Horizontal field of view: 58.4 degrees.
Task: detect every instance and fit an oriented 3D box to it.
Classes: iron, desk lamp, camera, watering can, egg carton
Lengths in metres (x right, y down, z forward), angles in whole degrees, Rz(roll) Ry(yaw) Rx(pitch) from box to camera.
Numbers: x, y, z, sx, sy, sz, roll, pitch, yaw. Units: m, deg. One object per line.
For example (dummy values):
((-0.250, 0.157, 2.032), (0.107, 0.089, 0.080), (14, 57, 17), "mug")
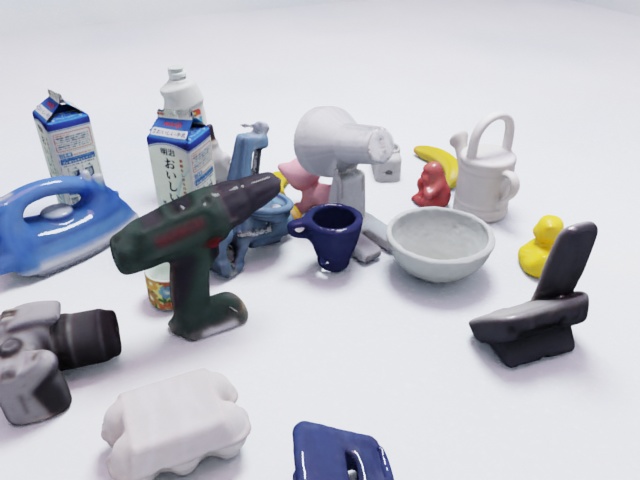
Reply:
((-0.425, -0.047, 0.941), (0.118, 0.141, 0.259), (27, 42, 35), "iron")
((0.054, -0.106, 0.963), (0.118, 0.214, 0.202), (-23, 39, -30), "desk lamp")
((-0.321, 0.131, 0.704), (0.137, 0.101, 0.143), (-10, 34, -15), "camera")
((0.294, -0.140, 1.032), (0.172, 0.194, 0.101), (27, 42, 35), "watering can")
((-0.156, 0.203, 0.621), (0.150, 0.069, 0.107), (-15, 36, -21), "egg carton")

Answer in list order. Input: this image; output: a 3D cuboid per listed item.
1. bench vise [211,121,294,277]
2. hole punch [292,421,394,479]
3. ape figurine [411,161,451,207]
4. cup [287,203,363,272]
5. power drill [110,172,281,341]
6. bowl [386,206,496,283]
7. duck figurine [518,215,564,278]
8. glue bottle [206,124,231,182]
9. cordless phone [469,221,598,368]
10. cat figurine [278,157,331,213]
((-0.117, -0.061, 0.889), (0.121, 0.220, 0.208), (13, 35, 20), "bench vise")
((0.022, 0.233, 0.553), (0.101, 0.091, 0.108), (-4, 33, -6), "hole punch")
((0.209, -0.105, 1.072), (0.076, 0.092, 0.078), (11, 35, 16), "ape figurine")
((0.008, 0.003, 0.904), (0.118, 0.095, 0.091), (-5, 33, -7), "cup")
((-0.153, 0.024, 0.768), (0.230, 0.208, 0.075), (-18, 37, -25), "power drill")
((0.185, 0.018, 0.899), (0.167, 0.075, 0.167), (0, 33, 0), "bowl")
((0.359, 0.004, 0.909), (0.077, 0.086, 0.105), (12, 35, 18), "duck figurine")
((-0.189, -0.127, 1.033), (0.078, 0.173, 0.037), (-20, 38, -27), "glue bottle")
((0.276, 0.060, 0.731), (0.148, 0.185, 0.094), (-14, 35, -20), "cordless phone")
((-0.012, -0.106, 1.052), (0.127, 0.118, 0.067), (18, 37, 26), "cat figurine")
